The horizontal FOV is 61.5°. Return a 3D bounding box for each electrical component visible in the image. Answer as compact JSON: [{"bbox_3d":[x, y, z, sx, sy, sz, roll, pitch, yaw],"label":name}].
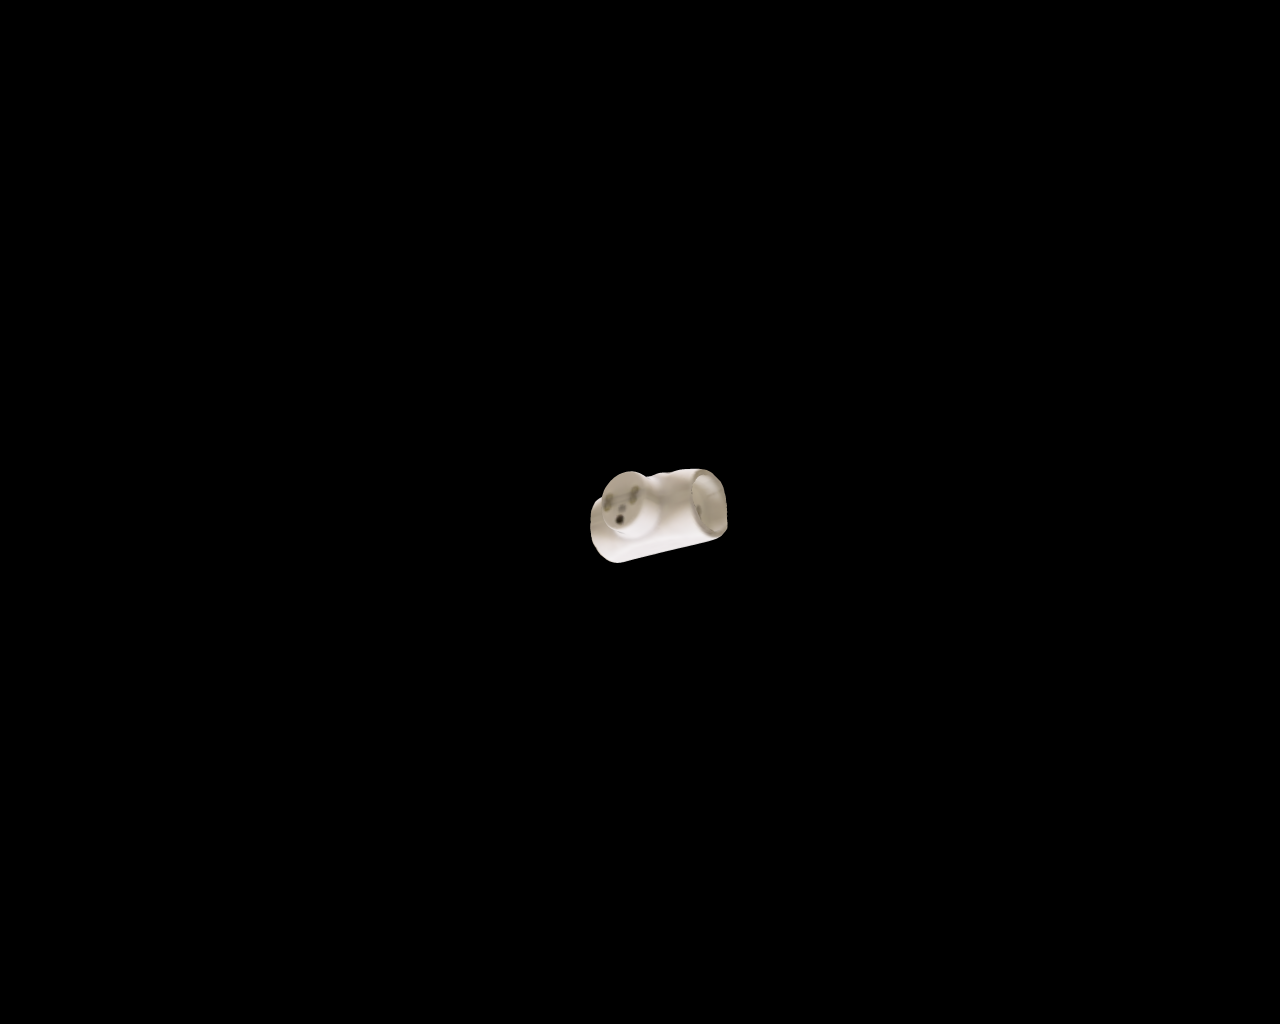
[{"bbox_3d":[0.001,-0.003,0.650,0.077,0.044,0.079,-16,-27,34],"label":"electrical component"}]
